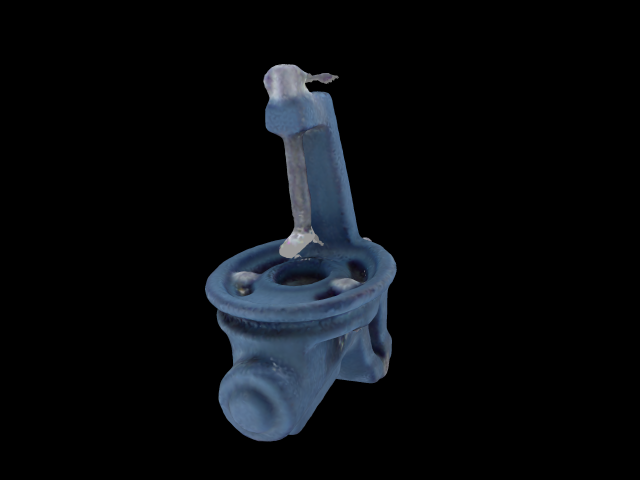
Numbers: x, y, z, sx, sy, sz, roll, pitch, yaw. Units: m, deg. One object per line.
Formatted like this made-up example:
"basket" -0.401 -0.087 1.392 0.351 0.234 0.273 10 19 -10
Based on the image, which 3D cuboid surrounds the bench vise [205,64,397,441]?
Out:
"bench vise" -0.008 0.001 0.401 0.121 0.220 0.207 0 5 6
